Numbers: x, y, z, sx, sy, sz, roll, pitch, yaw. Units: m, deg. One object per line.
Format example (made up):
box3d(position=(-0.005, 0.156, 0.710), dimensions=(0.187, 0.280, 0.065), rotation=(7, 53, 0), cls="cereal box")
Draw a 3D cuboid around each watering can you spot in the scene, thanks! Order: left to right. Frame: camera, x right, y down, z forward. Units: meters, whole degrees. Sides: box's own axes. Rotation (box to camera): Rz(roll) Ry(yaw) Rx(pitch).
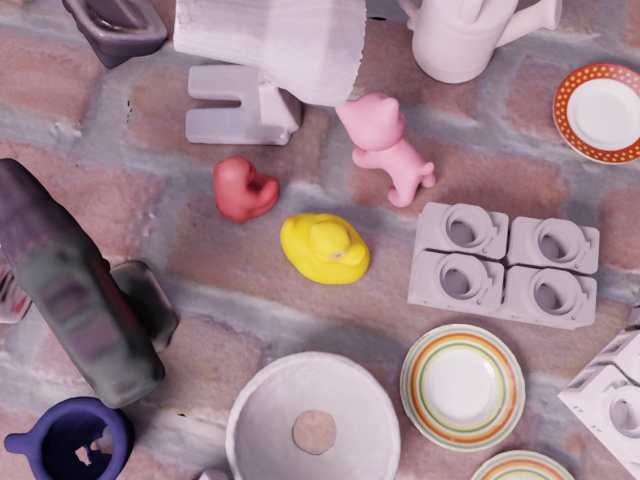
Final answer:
box3d(position=(0.171, -0.263, 0.622), dimensions=(0.173, 0.194, 0.101), rotation=(-5, 76, -1), cls="watering can")

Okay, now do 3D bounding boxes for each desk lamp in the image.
box3d(position=(-0.059, -0.180, 0.593), dimensions=(0.203, 0.213, 0.118), rotation=(-1, 76, 0), cls="desk lamp")

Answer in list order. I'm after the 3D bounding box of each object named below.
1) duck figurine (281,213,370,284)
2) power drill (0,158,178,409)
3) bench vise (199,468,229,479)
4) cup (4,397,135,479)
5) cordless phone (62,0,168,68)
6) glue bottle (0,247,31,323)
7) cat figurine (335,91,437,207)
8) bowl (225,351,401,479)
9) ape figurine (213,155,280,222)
box3d(position=(0.006, 0.002, 0.615), dimensions=(0.104, 0.086, 0.077), rotation=(27, 78, 7), cls="duck figurine")
box3d(position=(-0.212, 0.048, 0.542), dimensions=(0.075, 0.208, 0.229), rotation=(-33, 78, -7), cls="power drill")
box3d(position=(-0.154, 0.296, 0.477), dimensions=(0.121, 0.220, 0.207), rotation=(10, 77, 3), cls="bench vise")
box3d(position=(-0.234, 0.200, 0.564), dimensions=(0.117, 0.095, 0.092), rotation=(2, 77, 1), cls="cup")
box3d(position=(-0.255, -0.295, 0.636), dimensions=(0.094, 0.185, 0.147), rotation=(-36, 79, -8), cls="cordless phone")
box3d(position=(-0.338, 0.036, 0.564), dimensions=(0.037, 0.173, 0.078), rotation=(13, 77, 4), cls="glue bottle")
box3d(position=(0.076, -0.109, 0.625), dimensions=(0.067, 0.118, 0.127), rotation=(-43, 80, -9), cls="cat figurine")
box3d(position=(-0.005, 0.197, 0.574), dimensions=(0.167, 0.075, 0.167), rotation=(0, 77, 0), cls="bowl")
box3d(position=(-0.087, -0.063, 0.628), dimensions=(0.077, 0.092, 0.076), rotation=(42, 80, 10), cls="ape figurine")
